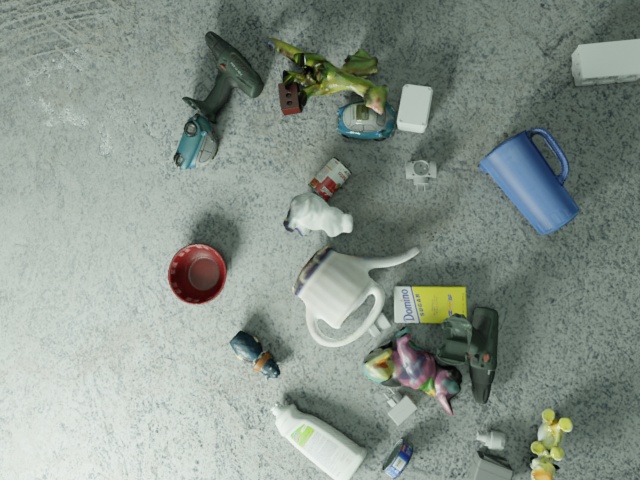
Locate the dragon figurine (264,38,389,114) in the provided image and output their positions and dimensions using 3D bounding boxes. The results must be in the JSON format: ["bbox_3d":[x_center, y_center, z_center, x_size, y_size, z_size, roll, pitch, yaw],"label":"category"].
[{"bbox_3d":[0.036,-0.455,1.357,0.244,0.119,0.418,-15,52,-25],"label":"dragon figurine"}]

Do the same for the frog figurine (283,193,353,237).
[{"bbox_3d":[0.004,-0.066,1.305,0.159,0.125,0.135,-10,-36,25],"label":"frog figurine"}]

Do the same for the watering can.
[{"bbox_3d":[0.076,0.098,1.294,0.225,0.348,0.103,38,0,11],"label":"watering can"}]
